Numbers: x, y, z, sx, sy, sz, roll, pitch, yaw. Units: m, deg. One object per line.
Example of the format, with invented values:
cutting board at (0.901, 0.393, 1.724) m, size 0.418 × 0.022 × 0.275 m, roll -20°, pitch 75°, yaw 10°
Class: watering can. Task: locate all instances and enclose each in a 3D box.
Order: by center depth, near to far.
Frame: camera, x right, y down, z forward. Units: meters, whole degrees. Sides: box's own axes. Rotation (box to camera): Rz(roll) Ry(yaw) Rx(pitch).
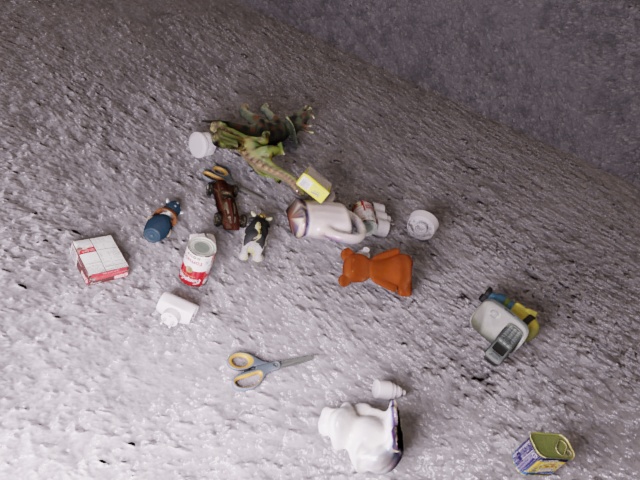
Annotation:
watering can at (0.005, -0.077, 1.530) m, size 0.224 × 0.102 × 0.354 m, roll 5°, pitch 25°, yaw -21°

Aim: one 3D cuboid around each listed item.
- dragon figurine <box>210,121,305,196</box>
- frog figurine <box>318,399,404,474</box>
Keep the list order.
dragon figurine at (-0.221, -0.261, 1.561) m, size 0.242 × 0.120 × 0.417 m, roll 8°, pitch 27°, yaw -39°
frog figurine at (0.078, 0.380, 0.995) m, size 0.159 × 0.120 × 0.141 m, roll -10°, pitch 43°, yaw 13°
